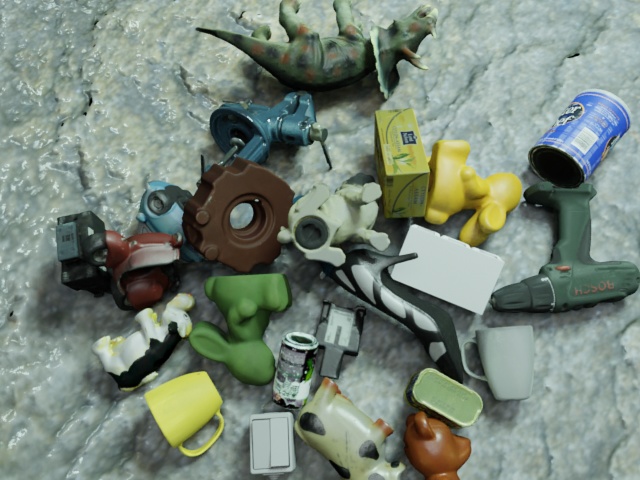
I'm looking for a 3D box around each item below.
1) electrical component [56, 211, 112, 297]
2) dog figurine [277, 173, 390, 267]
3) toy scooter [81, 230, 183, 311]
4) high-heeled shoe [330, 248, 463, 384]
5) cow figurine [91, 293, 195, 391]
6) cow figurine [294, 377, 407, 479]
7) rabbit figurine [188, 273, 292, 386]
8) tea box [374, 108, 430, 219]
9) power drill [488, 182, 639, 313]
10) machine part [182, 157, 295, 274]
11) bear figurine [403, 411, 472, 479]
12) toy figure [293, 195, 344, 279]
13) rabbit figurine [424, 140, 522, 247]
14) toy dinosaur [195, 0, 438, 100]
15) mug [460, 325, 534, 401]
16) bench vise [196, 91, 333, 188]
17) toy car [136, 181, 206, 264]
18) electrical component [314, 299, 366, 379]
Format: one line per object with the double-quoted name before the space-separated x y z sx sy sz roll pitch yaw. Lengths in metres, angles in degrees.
"electrical component" -0.370 0.021 0.855 0.058 0.134 0.115 -15 69 -2
"dog figurine" 0.019 -0.041 0.845 0.172 0.191 0.121 -1 104 -4
"toy scooter" -0.264 0.040 0.822 0.135 0.183 0.075 -16 54 -7
"high-heeled shoe" 0.116 0.123 0.817 0.145 0.086 0.248 -19 96 26
"cow figurine" -0.256 0.157 0.837 0.167 0.068 0.098 -34 78 -6
"cow figurine" 0.048 0.305 0.764 0.195 0.085 0.127 36 78 17
"rabbit figurine" -0.117 0.138 0.815 0.159 0.121 0.170 -3 86 -6
"tea box" 0.129 -0.127 0.875 0.068 0.098 0.170 -5 49 1
"power drill" 0.377 0.013 0.855 0.232 0.086 0.207 0 67 1
"machine part" -0.118 -0.036 0.825 0.179 0.179 0.056 -45 34 -12
"bear figurine" 0.189 0.330 0.736 0.132 0.120 0.196 -6 66 -3
"toy figure" -0.003 -0.001 0.887 0.064 0.057 0.154 -34 73 1
"rabbit figurine" 0.254 -0.076 0.875 0.173 0.122 0.162 5 64 -15
"toy dinosaur" 0.002 -0.323 0.947 0.405 0.131 0.192 -14 66 -8
"mug" 0.269 0.184 0.803 0.110 0.080 0.107 -10 75 19
"bench vise" -0.110 -0.158 0.902 0.224 0.128 0.240 23 55 18
"toy car" -0.241 -0.016 0.888 0.103 0.109 0.161 -41 89 14
"electrical component" 0.028 0.156 0.836 0.075 0.047 0.119 8 72 6
